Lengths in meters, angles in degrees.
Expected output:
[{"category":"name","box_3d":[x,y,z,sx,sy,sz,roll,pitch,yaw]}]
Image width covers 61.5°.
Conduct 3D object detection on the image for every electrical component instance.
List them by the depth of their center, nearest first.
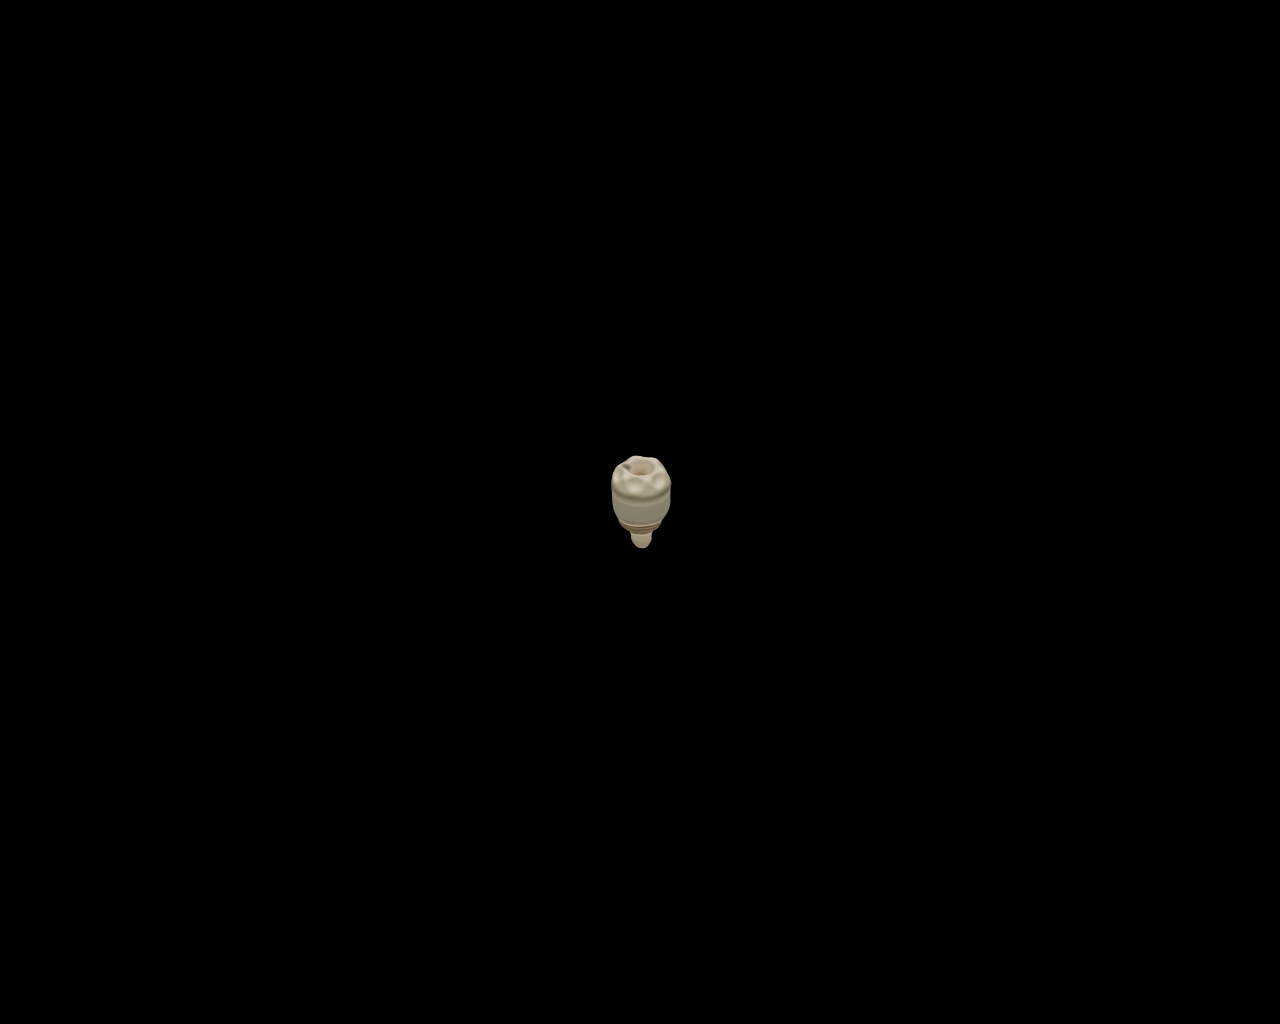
[{"category":"electrical component","box_3d":[0.001,-0.003,0.650,0.035,0.061,0.035,0,37,0]}]
